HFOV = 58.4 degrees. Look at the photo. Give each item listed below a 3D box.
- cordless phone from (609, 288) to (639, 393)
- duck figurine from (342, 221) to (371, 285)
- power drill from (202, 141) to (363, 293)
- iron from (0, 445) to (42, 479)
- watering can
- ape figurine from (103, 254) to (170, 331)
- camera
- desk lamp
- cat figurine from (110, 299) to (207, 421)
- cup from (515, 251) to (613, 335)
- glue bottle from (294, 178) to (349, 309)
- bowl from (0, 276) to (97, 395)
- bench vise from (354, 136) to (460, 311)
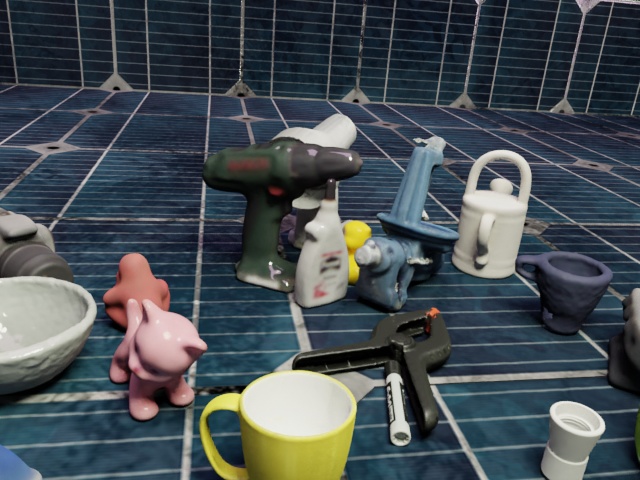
[{"bbox_3d":[0.393,0.074,0.640,0.094,0.185,0.148,12,23,18],"label":"cordless phone"},{"bbox_3d":[0.057,0.015,0.850,0.104,0.086,0.078,16,25,25],"label":"duck figurine"},{"bbox_3d":[-0.056,-0.039,0.798,0.229,0.208,0.076,12,23,19],"label":"power drill"},{"bbox_3d":[-0.316,0.156,0.353,0.259,0.141,0.118,-15,29,-39],"label":"iron"},{"bbox_3d":[0.272,-0.049,0.907,0.101,0.194,0.173,4,22,-1],"label":"watering can"},{"bbox_3d":[-0.217,0.058,0.680,0.078,0.092,0.076,-5,24,-22],"label":"ape figurine"},{"bbox_3d":[-0.381,0.030,0.705,0.136,0.101,0.144,21,27,35],"label":"camera"},{"bbox_3d":[-0.001,-0.089,0.925,0.117,0.214,0.204,14,24,23],"label":"desk lamp"},{"bbox_3d":[-0.158,0.102,0.551,0.067,0.118,0.127,-12,27,-35],"label":"cat figurine"},{"bbox_3d":[0.310,0.071,0.753,0.117,0.095,0.092,13,24,20],"label":"cup"},{"bbox_3d":[0.007,0.003,0.754,0.078,0.173,0.037,-14,29,-38],"label":"glue bottle"},{"bbox_3d":[-0.310,0.104,0.572,0.167,0.075,0.167,4,22,-1],"label":"bowl"},{"bbox_3d":[0.129,-0.023,0.781,0.121,0.220,0.208,12,23,17],"label":"bench vise"}]
